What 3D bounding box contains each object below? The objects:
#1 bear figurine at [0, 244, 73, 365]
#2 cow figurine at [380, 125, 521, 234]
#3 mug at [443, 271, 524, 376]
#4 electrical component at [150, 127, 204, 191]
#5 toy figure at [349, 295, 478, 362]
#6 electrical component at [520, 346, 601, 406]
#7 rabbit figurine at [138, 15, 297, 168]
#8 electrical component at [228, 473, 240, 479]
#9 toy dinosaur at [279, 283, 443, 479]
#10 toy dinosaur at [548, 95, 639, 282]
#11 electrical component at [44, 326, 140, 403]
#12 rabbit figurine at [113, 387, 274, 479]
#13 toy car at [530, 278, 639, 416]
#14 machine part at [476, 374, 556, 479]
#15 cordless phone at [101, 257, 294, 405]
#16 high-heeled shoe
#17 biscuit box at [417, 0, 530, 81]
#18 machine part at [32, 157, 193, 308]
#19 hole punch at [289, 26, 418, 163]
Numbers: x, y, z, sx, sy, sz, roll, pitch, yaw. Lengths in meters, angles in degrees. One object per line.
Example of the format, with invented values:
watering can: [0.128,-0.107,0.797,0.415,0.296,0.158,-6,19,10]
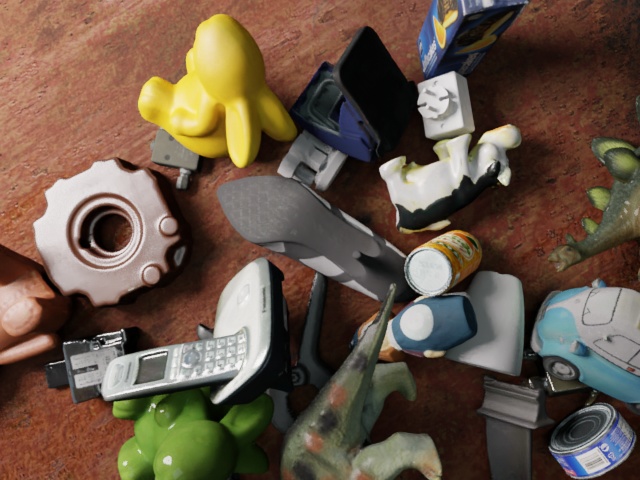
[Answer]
bear figurine: [-0.382,0.106,0.592,0.196,0.132,0.120,-37,79,-7]
cow figurine: [0.159,-0.070,0.619,0.167,0.068,0.098,-19,92,3]
mug: [0.180,0.089,0.609,0.110,0.080,0.107,13,78,20]
electrical component: [-0.173,-0.108,0.651,0.063,0.021,0.094,10,87,2]
toy figure: [0.092,0.099,0.588,0.154,0.064,0.057,-22,122,30]
electrical component: [0.275,0.153,0.616,0.102,0.045,0.078,-15,58,-3]
rabbit figurine: [-0.106,-0.152,0.568,0.122,0.173,0.162,-35,85,-29]
electrical component: [-0.140,0.323,0.605,0.115,0.058,0.134,-8,86,3]
toy dinosaur: [0.024,0.252,0.548,0.192,0.131,0.404,-12,96,-6]
toy dinosaur: [0.447,-0.096,0.599,0.471,0.105,0.198,-27,83,-5]
electrical component: [-0.268,0.146,0.624,0.119,0.048,0.074,-9,86,-1]
rabbit figurine: [-0.126,0.210,0.544,0.159,0.170,0.121,5,91,-23]
toy car: [0.313,0.105,0.558,0.162,0.102,0.109,31,58,15]
machine part: [0.217,0.226,0.601,0.084,0.039,0.138,4,96,41]
cordless phone: [-0.122,0.101,0.551,0.184,0.088,0.147,-9,44,2]
high-heeled shoe: [-0.001,-0.002,0.634,0.249,0.145,0.086,29,88,31]
biscuit box: [0.149,-0.224,0.561,0.059,0.202,0.062,-12,88,2]
machine part: [-0.243,-0.008,0.630,0.179,0.056,0.179,0,86,2]
hole punch: [0.040,-0.155,0.607,0.115,0.092,0.142,47,46,-24]
